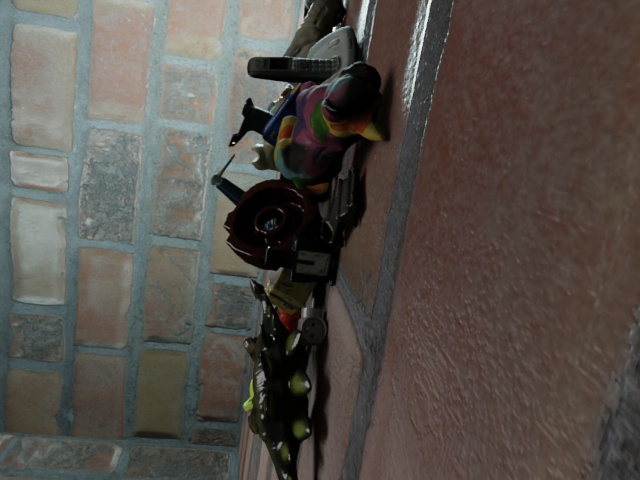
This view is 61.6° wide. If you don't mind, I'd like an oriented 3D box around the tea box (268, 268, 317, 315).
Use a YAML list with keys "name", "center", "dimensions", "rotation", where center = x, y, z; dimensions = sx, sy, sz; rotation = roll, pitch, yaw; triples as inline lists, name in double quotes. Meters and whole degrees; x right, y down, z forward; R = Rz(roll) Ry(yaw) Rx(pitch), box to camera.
- name: "tea box"
  center: [-0.048, 0.080, 1.029]
  dimensions: [0.098, 0.068, 0.169]
  rotation: [-60, 1, -15]

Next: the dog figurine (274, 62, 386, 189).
- name: "dog figurine"
  center: [0.014, -0.146, 0.733]
  dimensions: [0.191, 0.108, 0.219]
  rotation: [-63, 16, 11]

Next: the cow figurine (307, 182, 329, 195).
- name: "cow figurine"
  center: [0.004, -0.170, 0.980]
  dimensions: [0.098, 0.068, 0.167]
  rotation: [-87, 11, -66]

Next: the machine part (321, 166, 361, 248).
- name: "machine part"
  center: [0.033, -0.039, 0.788]
  dimensions: [0.138, 0.039, 0.084]
  rotation: [114, 156, -58]

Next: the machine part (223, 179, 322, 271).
- name: "machine part"
  center: [-0.083, -0.027, 0.968]
  dimensions: [0.056, 0.179, 0.179]
  rotation: [64, -159, -51]

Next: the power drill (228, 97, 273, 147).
- name: "power drill"
  center: [-0.089, -0.200, 1.157]
  dimensions: [0.086, 0.207, 0.232]
  rotation: [-101, 31, -77]

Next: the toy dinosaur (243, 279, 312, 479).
- name: "toy dinosaur"
  center: [-0.065, 0.270, 0.880]
  dimensions: [0.198, 0.105, 0.471]
  rotation: [105, 153, -61]

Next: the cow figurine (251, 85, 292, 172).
- name: "cow figurine"
  center: [-0.088, -0.240, 1.231]
  dimensions: [0.195, 0.127, 0.085]
  rotation: [-49, 12, 13]

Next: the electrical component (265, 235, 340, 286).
- name: "electrical component"
  center: [-0.031, 0.032, 0.876]
  dimensions: [0.048, 0.119, 0.074]
  rotation: [-129, 45, -78]

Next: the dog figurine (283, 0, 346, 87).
- name: "dog figurine"
  center: [0.007, -0.408, 1.136]
  dimensions: [0.190, 0.172, 0.121]
  rotation: [-50, -15, 27]

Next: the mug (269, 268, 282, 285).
- name: "mug"
  center: [-0.063, 0.065, 1.198]
  dimensions: [0.110, 0.081, 0.107]
  rotation: [-83, 16, -47]

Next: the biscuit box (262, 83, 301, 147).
- name: "biscuit box"
  center: [-0.033, -0.267, 1.047]
  dimensions: [0.202, 0.059, 0.063]
  rotation: [-50, 21, 17]

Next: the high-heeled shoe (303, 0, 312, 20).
- name: "high-heeled shoe"
  center: [-0.020, -0.499, 1.287]
  dimensions: [0.145, 0.086, 0.249]
  rotation: [-60, -3, 16]

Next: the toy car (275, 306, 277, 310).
- name: "toy car"
  center: [-0.080, 0.138, 1.337]
  dimensions: [0.089, 0.053, 0.202]
  rotation: [96, 178, -51]

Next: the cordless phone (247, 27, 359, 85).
- name: "cordless phone"
  center: [-0.028, -0.303, 0.916]
  dimensions: [0.088, 0.184, 0.147]
  rotation: [100, 172, -51]

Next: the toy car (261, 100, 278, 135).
- name: "toy car"
  center: [-0.057, -0.276, 1.321]
  dimensions: [0.103, 0.162, 0.109]
  rotation: [-15, -54, -60]

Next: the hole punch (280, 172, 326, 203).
- name: "hole punch"
  center: [-0.016, -0.132, 1.085]
  dimensions: [0.116, 0.092, 0.142]
  rotation: [4, 84, 58]

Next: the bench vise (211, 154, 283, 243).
- name: "bench vise"
  center: [-0.132, -0.060, 1.126]
  dimensions: [0.129, 0.240, 0.223]
  rotation: [-51, 3, 3]

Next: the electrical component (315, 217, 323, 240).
- name: "electrical component"
  center: [-0.002, -0.003, 1.038]
  dimensions: [0.094, 0.021, 0.063]
  rotation: [-95, 15, -58]
